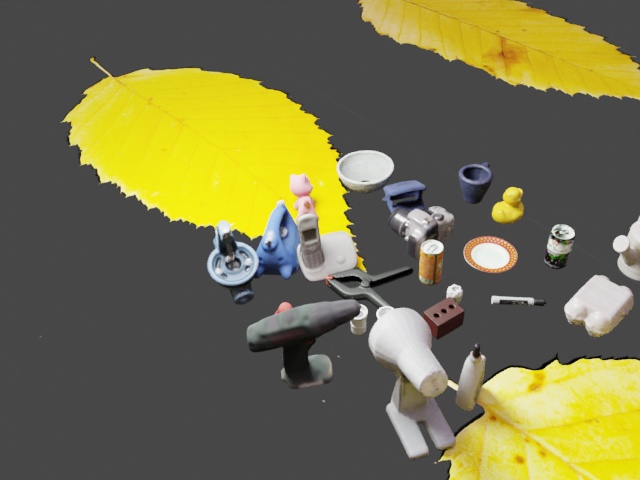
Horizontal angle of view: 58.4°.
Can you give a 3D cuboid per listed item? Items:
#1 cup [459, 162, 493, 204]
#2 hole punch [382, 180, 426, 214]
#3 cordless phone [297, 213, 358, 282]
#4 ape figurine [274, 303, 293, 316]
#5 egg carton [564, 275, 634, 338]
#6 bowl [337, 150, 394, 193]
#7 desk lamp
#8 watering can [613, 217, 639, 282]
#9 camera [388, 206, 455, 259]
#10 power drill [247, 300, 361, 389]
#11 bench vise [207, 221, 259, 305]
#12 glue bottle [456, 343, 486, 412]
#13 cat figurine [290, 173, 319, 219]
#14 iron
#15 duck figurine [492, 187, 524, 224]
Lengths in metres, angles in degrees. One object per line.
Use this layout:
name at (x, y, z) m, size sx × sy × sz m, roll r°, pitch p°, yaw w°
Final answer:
cup at (0.436, -0.157, 1.596) m, size 0.091 × 0.095 × 0.118 m, roll 25°, pitch 51°, yaw 30°
hole punch at (0.233, -0.132, 1.594) m, size 0.108 × 0.091 × 0.101 m, roll -11°, pitch 43°, yaw -6°
cordless phone at (0.013, 0.005, 1.398) m, size 0.148 × 0.185 × 0.094 m, roll -18°, pitch 44°, yaw -13°
ape figurine at (-0.076, 0.178, 1.288) m, size 0.078 × 0.092 × 0.076 m, roll -7°, pitch 42°, yaw -1°
egg carton at (0.618, 0.146, 1.266) m, size 0.150 × 0.069 × 0.107 m, roll -35°, pitch 50°, yaw -28°
bowl at (0.134, -0.188, 1.677) m, size 0.167 × 0.075 × 0.167 m, roll -3°, pitch 43°, yaw 3°
desk lamp at (0.179, 0.263, 1.078) m, size 0.118 × 0.214 × 0.202 m, roll -17°, pitch 43°, yaw -11°
watering can at (0.759, 0.001, 1.316) m, size 0.173 × 0.194 × 0.100 m, roll -32°, pitch 48°, yaw -26°
camera at (0.256, -0.044, 1.488) m, size 0.143 × 0.101 × 0.136 m, roll -32°, pitch 49°, yaw -26°
power drill at (-0.027, 0.209, 1.163) m, size 0.229 × 0.209 × 0.075 m, roll -9°, pitch 43°, yaw -4°
bench vise at (-0.231, 0.026, 1.376) m, size 0.122 × 0.220 × 0.206 m, roll -31°, pitch 48°, yaw -25°
glue bottle at (0.295, 0.255, 1.105) m, size 0.037 × 0.173 × 0.078 m, roll 19°, pitch 48°, yaw 25°
cat figurine at (-0.047, -0.128, 1.599) m, size 0.067 × 0.118 × 0.127 m, roll -11°, pitch 43°, yaw -5°
iron at (-0.107, -0.021, 1.471) m, size 0.118 × 0.142 × 0.258 m, roll 1°, pitch 43°, yaw 7°
duck figurine at (0.507, -0.099, 1.532) m, size 0.105 × 0.086 × 0.077 m, roll -35°, pitch 50°, yaw -28°
